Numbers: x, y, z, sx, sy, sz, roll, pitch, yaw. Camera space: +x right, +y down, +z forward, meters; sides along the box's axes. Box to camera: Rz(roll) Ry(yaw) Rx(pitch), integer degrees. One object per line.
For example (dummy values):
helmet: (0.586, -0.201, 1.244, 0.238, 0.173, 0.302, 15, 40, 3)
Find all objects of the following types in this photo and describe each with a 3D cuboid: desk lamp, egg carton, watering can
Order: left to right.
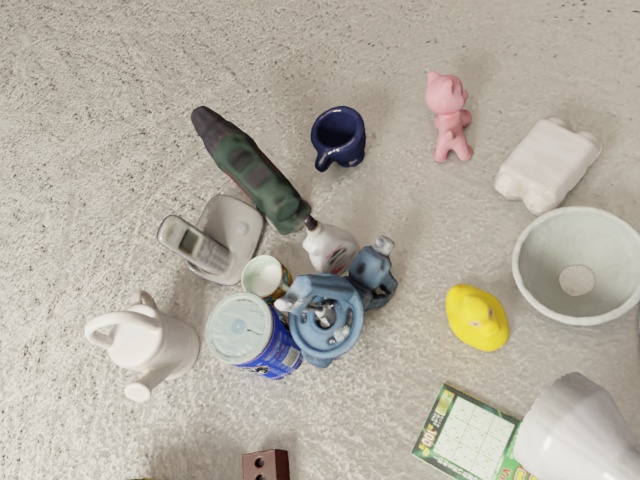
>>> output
watering can: (-0.275, 0.157, 0.885, 0.101, 0.194, 0.172, -39, 60, 1)
egg carton: (0.335, -0.111, 0.847, 0.107, 0.070, 0.150, 36, 84, 29)
desk lamp: (0.319, 0.252, 0.614, 0.202, 0.214, 0.118, 38, 84, 29)

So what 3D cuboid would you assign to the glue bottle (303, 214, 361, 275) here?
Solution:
glue bottle: (0.008, 0.003, 0.859, 0.078, 0.173, 0.037, -46, 60, -3)

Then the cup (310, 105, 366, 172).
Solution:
cup: (0.035, -0.151, 0.960, 0.091, 0.095, 0.118, 21, 76, 27)

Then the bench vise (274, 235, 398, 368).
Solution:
bench vise: (0.015, 0.068, 0.801, 0.121, 0.220, 0.207, 16, 74, 26)

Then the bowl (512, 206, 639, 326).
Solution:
bowl: (0.347, 0.042, 0.773, 0.167, 0.075, 0.167, -8, 66, 17)

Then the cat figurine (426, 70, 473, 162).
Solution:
cat figurine: (0.203, -0.204, 0.908, 0.067, 0.118, 0.128, -6, 66, 18)

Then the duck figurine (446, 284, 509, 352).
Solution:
duck figurine: (0.214, 0.099, 0.792, 0.077, 0.086, 0.104, -37, 60, 2)

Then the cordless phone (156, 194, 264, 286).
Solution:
cordless phone: (-0.179, -0.017, 0.930, 0.094, 0.185, 0.148, 12, 72, 24)

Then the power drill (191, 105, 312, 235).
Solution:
power drill: (-0.100, -0.098, 0.922, 0.075, 0.209, 0.229, -44, 60, -2)
